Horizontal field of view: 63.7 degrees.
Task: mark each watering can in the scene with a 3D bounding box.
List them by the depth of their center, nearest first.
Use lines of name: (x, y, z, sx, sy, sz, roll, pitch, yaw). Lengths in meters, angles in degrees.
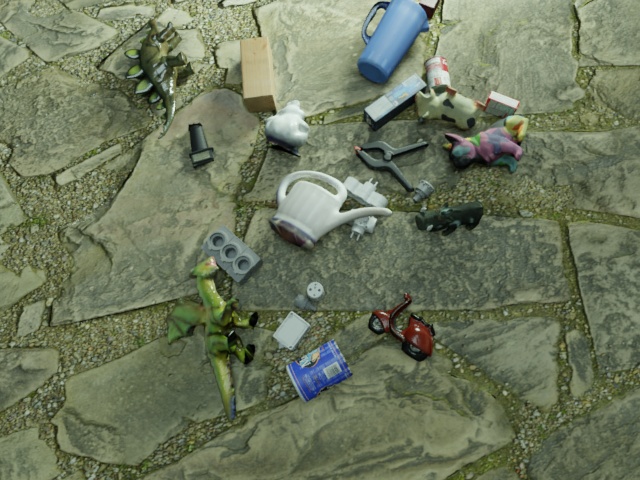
watering can: (0.004, -0.071, 1.413, 0.350, 0.102, 0.226, 27, 75, 29)

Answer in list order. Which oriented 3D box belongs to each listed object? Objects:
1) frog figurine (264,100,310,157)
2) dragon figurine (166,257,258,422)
frog figurine: (-0.090, -0.341, 1.516, 0.138, 0.122, 0.160, 17, 86, 28)
dragon figurine: (-0.302, 0.251, 1.363, 0.243, 0.122, 0.411, 7, 87, 25)
